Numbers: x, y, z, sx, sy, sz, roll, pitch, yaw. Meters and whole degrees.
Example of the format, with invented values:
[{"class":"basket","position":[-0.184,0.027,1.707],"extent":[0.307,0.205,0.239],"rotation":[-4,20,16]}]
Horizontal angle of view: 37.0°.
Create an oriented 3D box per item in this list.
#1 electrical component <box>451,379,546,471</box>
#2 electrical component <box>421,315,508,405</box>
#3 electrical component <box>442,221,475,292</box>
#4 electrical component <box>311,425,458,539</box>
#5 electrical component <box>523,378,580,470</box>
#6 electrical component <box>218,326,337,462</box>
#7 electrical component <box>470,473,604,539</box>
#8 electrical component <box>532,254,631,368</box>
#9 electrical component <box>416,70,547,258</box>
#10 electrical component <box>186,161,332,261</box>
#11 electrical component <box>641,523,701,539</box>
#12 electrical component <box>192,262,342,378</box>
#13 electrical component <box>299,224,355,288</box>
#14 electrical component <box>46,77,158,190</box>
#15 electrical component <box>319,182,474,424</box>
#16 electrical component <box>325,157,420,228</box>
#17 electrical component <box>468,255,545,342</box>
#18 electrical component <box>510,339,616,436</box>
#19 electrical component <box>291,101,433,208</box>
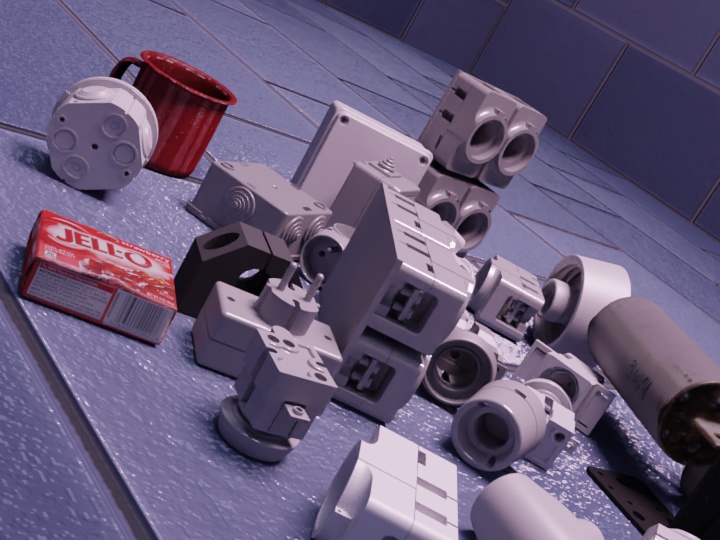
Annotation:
[{"class":"electrical component","position":[0.093,0.106,0.728],"extent":[0.055,0.055,0.047],"rotation":[35,20,18]},{"class":"electrical component","position":[0.072,0.067,0.802],"extent":[0.078,0.058,0.057],"rotation":[29,13,-5]},{"class":"electrical component","position":[0.067,0.003,0.967],"extent":[0.057,0.078,0.058],"rotation":[44,4,-38]},{"class":"electrical component","position":[0.013,0.123,0.542],"extent":[0.056,0.050,0.089],"rotation":[29,16,-4]},{"class":"electrical component","position":[0.132,0.111,0.797],"extent":[0.066,0.048,0.055],"rotation":[31,24,3]},{"class":"electrical component","position":[-0.047,0.070,0.588],"extent":[0.048,0.055,0.066],"rotation":[20,19,-31]},{"class":"electrical component","position":[0.114,0.160,0.619],"extent":[0.079,0.043,0.077],"rotation":[17,20,-38]},{"class":"electrical component","position":[0.207,0.037,1.045],"extent":[0.060,0.108,0.108],"rotation":[19,18,-13]},{"class":"electrical component","position":[0.108,-0.102,1.138],"extent":[0.105,0.186,0.060],"rotation":[13,23,-45]},{"class":"electrical component","position":[-0.082,-0.050,0.903],"extent":[0.100,0.048,0.100],"rotation":[35,17,19]},{"class":"electrical component","position":[0.169,0.181,0.587],"extent":[0.051,0.080,0.080],"rotation":[28,15,13]},{"class":"electrical component","position":[-0.050,0.030,0.667],"extent":[0.083,0.075,0.047],"rotation":[23,17,-21]},{"class":"electrical component","position":[0.000,0.000,0.900],"extent":[0.079,0.044,0.077],"rotation":[35,17,20]},{"class":"electrical component","position":[-0.195,-0.100,0.807],"extent":[0.080,0.080,0.051],"rotation":[26,22,-14]},{"class":"electrical component","position":[0.021,0.019,0.770],"extent":[0.060,0.105,0.186],"rotation":[27,16,-11]},{"class":"electrical component","position":[0.014,-0.059,1.009],"extent":[0.061,0.096,0.062],"rotation":[34,17,15]},{"class":"electrical component","position":[0.141,0.025,1.058],"extent":[0.056,0.050,0.089],"rotation":[29,16,-5]},{"class":"electrical component","position":[0.176,0.098,0.915],"extent":[0.081,0.042,0.064],"rotation":[37,16,21]},{"class":"electrical component","position":[-0.002,-0.096,1.073],"extent":[0.109,0.108,0.056],"rotation":[25,14,-16]}]
